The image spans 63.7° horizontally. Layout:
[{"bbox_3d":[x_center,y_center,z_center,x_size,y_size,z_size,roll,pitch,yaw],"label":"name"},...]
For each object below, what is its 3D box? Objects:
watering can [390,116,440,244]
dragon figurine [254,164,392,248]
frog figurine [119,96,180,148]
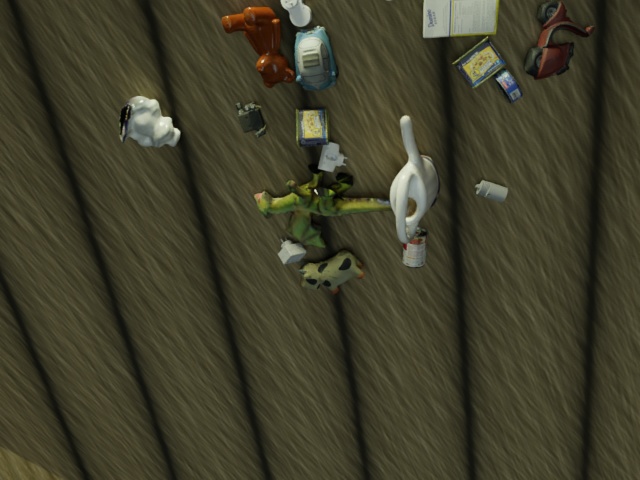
[{"bbox_3d":[0.246,-0.164,1.338,0.104,0.228,0.341,10,115,23],"label":"watering can"},{"bbox_3d":[0.005,-0.075,1.489,0.410,0.125,0.237,19,131,1],"label":"dragon figurine"},{"bbox_3d":[-0.473,-0.327,1.443,0.159,0.124,0.136,4,109,-34],"label":"frog figurine"}]
